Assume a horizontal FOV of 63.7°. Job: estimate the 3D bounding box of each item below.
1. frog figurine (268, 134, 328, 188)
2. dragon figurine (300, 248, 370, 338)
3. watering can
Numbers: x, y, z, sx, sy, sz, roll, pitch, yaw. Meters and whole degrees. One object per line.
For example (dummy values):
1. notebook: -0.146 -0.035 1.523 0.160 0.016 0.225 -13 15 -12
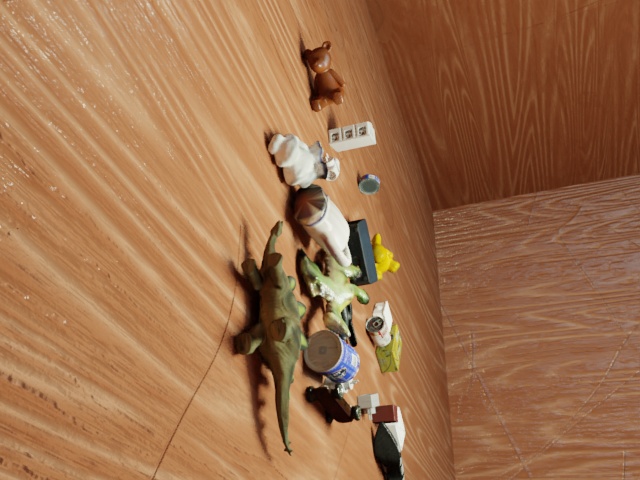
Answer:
1. frog figurine: -0.073 -0.208 1.343 0.159 0.122 0.138 7 80 -33
2. dragon figurine: 0.021 0.092 1.418 0.239 0.121 0.419 42 25 -51
3. watering can: 0.004 -0.073 1.444 0.220 0.103 0.356 51 14 -40
